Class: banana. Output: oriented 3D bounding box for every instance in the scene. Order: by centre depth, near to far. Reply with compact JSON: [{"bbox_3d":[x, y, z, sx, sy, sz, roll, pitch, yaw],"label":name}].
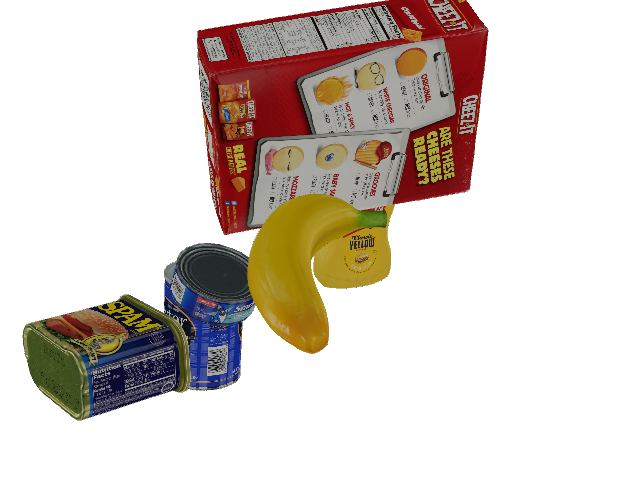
[{"bbox_3d":[-0.009,0.009,0.645,0.070,0.037,0.197,4,24,13],"label":"banana"}]

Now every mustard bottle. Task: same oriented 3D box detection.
[{"bbox_3d":[0.044,-0.037,1.296,0.096,0.192,0.058,-7,29,-19],"label":"mustard bottle"}]

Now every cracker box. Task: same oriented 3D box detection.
[{"bbox_3d":[0.015,-0.101,0.847,0.213,0.164,0.072,-11,46,-10],"label":"cracker box"}]

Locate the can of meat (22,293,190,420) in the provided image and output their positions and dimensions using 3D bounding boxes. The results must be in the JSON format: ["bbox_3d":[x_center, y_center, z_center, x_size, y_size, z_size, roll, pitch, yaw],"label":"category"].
[{"bbox_3d":[-0.157,0.084,0.774,0.083,0.057,0.102,-14,22,-36],"label":"can of meat"}]

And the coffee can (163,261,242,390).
[{"bbox_3d":[-0.149,0.104,1.354,0.103,0.140,0.103,4,19,-2],"label":"coffee can"}]

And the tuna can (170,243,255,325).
[{"bbox_3d":[-0.100,0.042,1.023,0.086,0.034,0.086,14,34,-10],"label":"tuna can"}]
